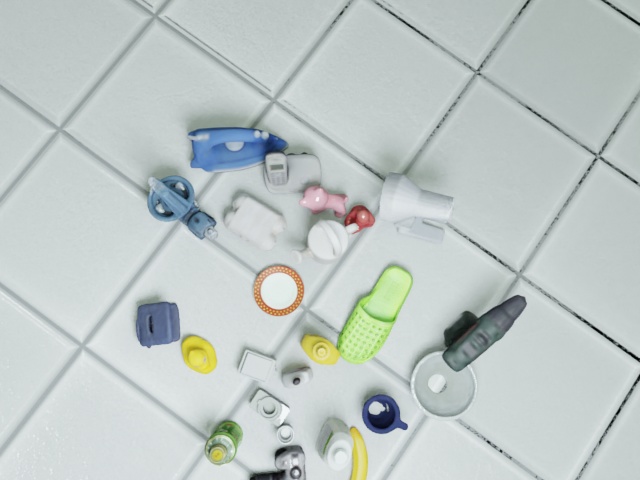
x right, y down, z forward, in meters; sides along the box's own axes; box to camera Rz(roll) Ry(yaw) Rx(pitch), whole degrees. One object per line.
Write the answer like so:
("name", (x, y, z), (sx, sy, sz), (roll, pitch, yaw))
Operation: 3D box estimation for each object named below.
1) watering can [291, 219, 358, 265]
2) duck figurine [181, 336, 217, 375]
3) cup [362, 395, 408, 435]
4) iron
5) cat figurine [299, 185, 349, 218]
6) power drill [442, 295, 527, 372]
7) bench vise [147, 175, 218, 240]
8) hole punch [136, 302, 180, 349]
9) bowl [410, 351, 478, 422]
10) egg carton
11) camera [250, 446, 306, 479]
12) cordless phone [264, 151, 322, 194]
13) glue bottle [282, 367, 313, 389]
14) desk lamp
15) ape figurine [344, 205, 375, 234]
("watering can", (0.014, 0.007, 1.393), (0.101, 0.194, 0.173), (39, 82, 4))
("duck figurine", (-0.299, 0.282, 1.394), (0.077, 0.086, 0.104), (-38, 85, -7))
("cup", (0.155, 0.423, 1.391), (0.117, 0.095, 0.092), (27, 82, 1))
("iron", (-0.209, -0.249, 1.446), (0.258, 0.141, 0.119), (-7, 82, -4))
("cat figurine", (0.011, -0.103, 1.447), (0.128, 0.117, 0.067), (5, 82, -2))
("power drill", (0.376, 0.218, 1.373), (0.230, 0.208, 0.075), (-44, 86, -7))
("bench vise", (-0.329, -0.090, 1.378), (0.207, 0.219, 0.121), (22, 82, 1))
("hole punch", (-0.399, 0.208, 1.397), (0.101, 0.091, 0.109), (-7, 82, -3))
("bowl", (0.299, 0.358, 1.417), (0.167, 0.074, 0.167), (0, 82, -3))
("egg carton", (-0.166, -0.044, 1.455), (0.150, 0.069, 0.107), (30, 82, 2))
("camera", (-0.099, 0.573, 1.354), (0.137, 0.101, 0.143), (-4, 82, -3))
("cordless phone", (-0.069, -0.179, 1.420), (0.147, 0.185, 0.094), (-9, 82, -4))
("glue bottle", (-0.054, 0.329, 1.355), (0.078, 0.173, 0.037), (-17, 83, -5))
("desk lamp", (0.237, -0.078, 1.406), (0.203, 0.213, 0.118), (14, 81, 0))
("ape figurine", (0.104, -0.055, 1.458), (0.078, 0.092, 0.076), (11, 81, -1))
